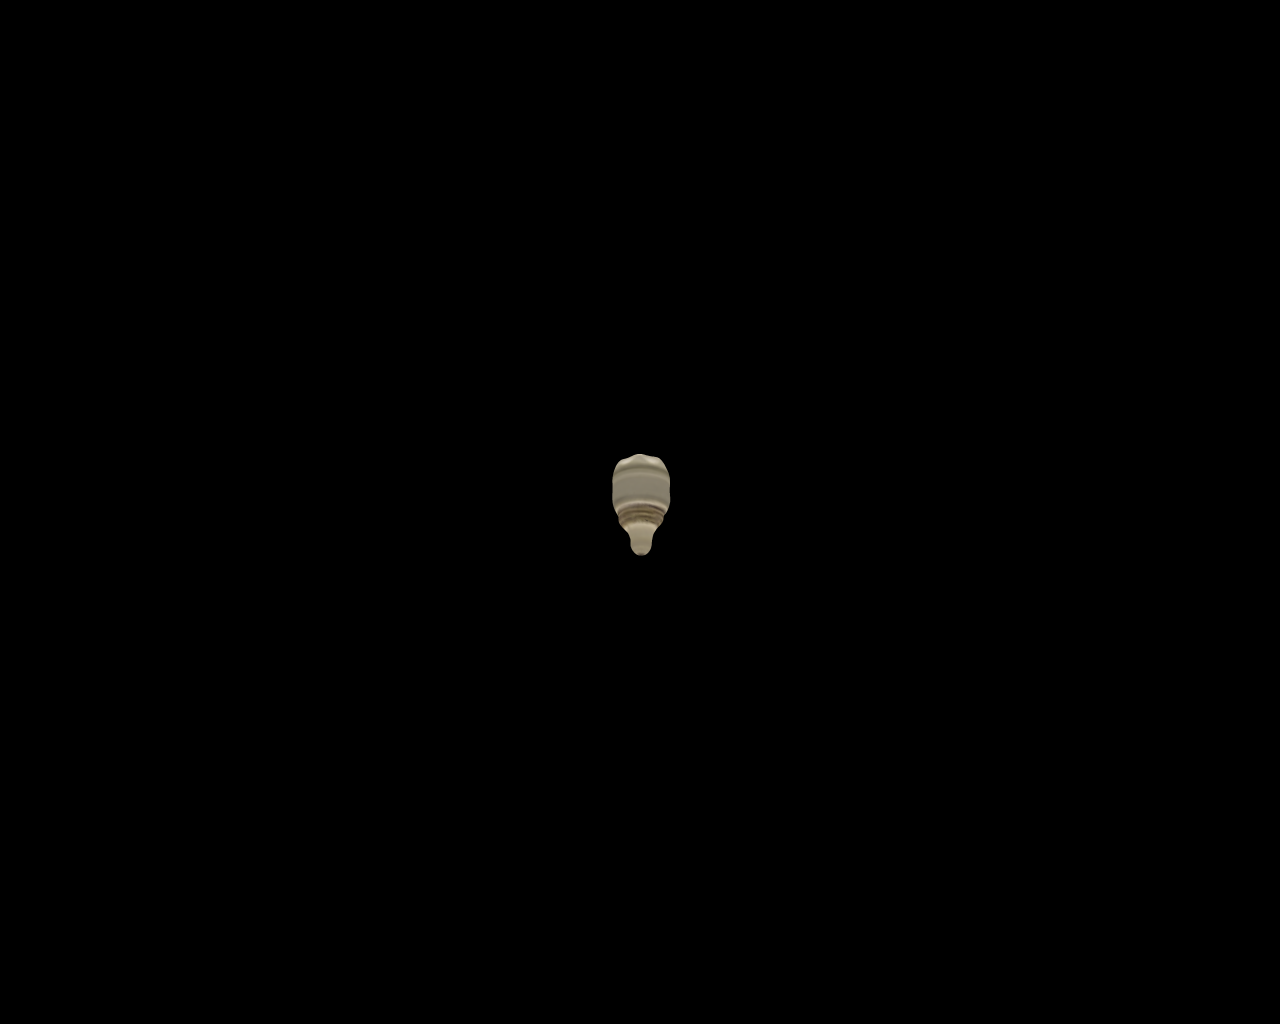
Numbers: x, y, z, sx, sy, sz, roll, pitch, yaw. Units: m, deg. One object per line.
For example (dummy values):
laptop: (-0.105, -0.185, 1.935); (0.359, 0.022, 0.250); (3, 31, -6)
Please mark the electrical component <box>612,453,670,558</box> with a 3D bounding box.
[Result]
electrical component: (0.001, -0.003, 0.650); (0.035, 0.061, 0.035); (0, -22, 0)
